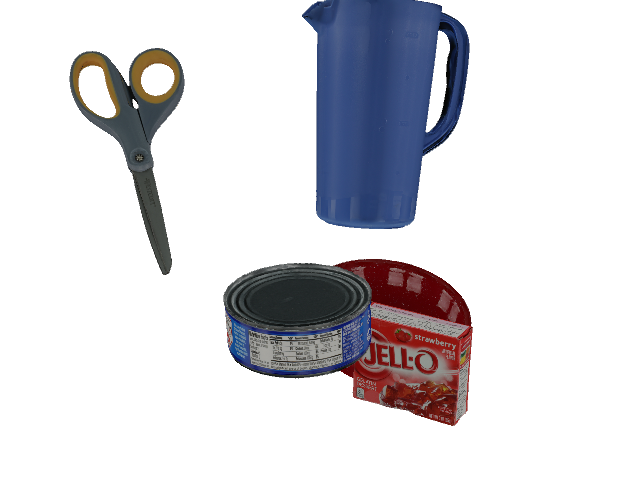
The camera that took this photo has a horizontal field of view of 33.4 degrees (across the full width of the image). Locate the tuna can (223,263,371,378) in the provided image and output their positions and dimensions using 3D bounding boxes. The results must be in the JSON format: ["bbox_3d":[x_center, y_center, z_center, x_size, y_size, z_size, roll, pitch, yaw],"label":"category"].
[{"bbox_3d":[-0.013,0.045,0.619,0.086,0.034,0.086,-2,23,1],"label":"tuna can"}]

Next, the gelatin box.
[{"bbox_3d":[0.068,0.093,0.809,0.089,0.073,0.030,13,24,27],"label":"gelatin box"}]

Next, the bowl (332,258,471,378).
[{"bbox_3d":[0.058,0.086,1.006,0.162,0.055,0.162,4,36,-3],"label":"bowl"}]

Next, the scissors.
[{"bbox_3d":[-0.122,-0.073,0.805,0.096,0.202,0.016,-27,-23,-17],"label":"scissors"}]

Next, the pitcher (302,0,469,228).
[{"bbox_3d":[0.066,-0.138,1.146,0.149,0.243,0.144,7,9,24],"label":"pitcher"}]
